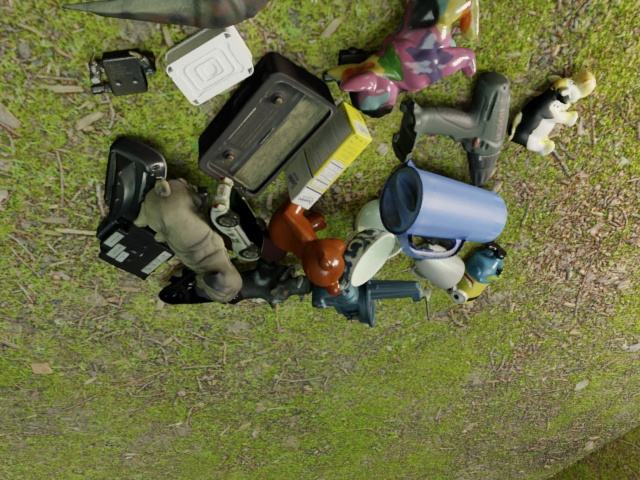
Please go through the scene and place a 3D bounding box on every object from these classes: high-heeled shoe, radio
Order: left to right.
[{"bbox_3d":[-0.239,0.100,1.037,0.145,0.249,0.086,-31,108,-13],"label":"high-heeled shoe"},{"bbox_3d":[-0.095,-0.185,0.889,0.131,0.073,0.229,27,122,-35],"label":"radio"}]

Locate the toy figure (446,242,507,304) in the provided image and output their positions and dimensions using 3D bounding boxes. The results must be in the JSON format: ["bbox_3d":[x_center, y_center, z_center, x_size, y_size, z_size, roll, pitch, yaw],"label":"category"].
[{"bbox_3d":[0.375,0.084,1.278,0.089,0.082,0.180,16,125,-26],"label":"toy figure"}]

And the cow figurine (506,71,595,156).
[{"bbox_3d":[0.416,-0.241,0.982,0.098,0.068,0.167,14,128,-19],"label":"cow figurine"}]

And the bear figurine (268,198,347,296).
[{"bbox_3d":[-0.005,0.000,0.986,0.132,0.196,0.120,-39,136,-18],"label":"bear figurine"}]

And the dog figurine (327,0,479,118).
[{"bbox_3d":[0.120,-0.286,0.808,0.219,0.109,0.191,-17,130,-7],"label":"dog figurine"}]

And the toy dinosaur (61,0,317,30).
[{"bbox_3d":[-0.115,-0.349,0.700,0.405,0.131,0.192,-24,135,17],"label":"toy dinosaur"}]

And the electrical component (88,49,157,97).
[{"bbox_3d":[-0.293,-0.248,0.793,0.102,0.045,0.078,-5,133,-10],"label":"electrical component"}]

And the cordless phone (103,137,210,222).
[{"bbox_3d":[-0.274,-0.098,0.937,0.184,0.089,0.146,-1,134,-30],"label":"cordless phone"}]

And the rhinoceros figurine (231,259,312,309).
[{"bbox_3d":[-0.112,0.090,1.130,0.190,0.112,0.073,-3,132,-2],"label":"rhinoceros figurine"}]

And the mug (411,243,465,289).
[{"bbox_3d":[0.255,0.054,1.226,0.107,0.081,0.110,36,145,-28],"label":"mug"}]

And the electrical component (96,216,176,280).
[{"bbox_3d":[-0.349,0.003,1.016,0.115,0.058,0.134,-36,132,17],"label":"electrical component"}]

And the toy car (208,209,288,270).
[{"bbox_3d":[-0.155,-0.003,1.066,0.202,0.053,0.089,15,113,-26],"label":"toy car"}]

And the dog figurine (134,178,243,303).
[{"bbox_3d":[-0.206,0.003,0.895,0.121,0.191,0.172,-41,153,-6],"label":"dog figurine"}]

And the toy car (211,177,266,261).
[{"bbox_3d":[-0.143,-0.031,0.945,0.056,0.073,0.201,-1,150,14],"label":"toy car"}]

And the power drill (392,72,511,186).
[{"bbox_3d":[0.242,-0.186,0.977,0.207,0.086,0.231,-2,132,-9],"label":"power drill"}]

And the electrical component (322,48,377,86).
[{"bbox_3d":[0.051,-0.280,0.872,0.094,0.021,0.063,-6,135,-9],"label":"electrical component"}]

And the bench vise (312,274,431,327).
[{"bbox_3d":[0.109,0.108,1.121,0.241,0.129,0.223,-4,144,10],"label":"bench vise"}]

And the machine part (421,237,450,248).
[{"bbox_3d":[0.248,-0.010,1.162,0.139,0.084,0.039,17,103,-39],"label":"machine part"}]
